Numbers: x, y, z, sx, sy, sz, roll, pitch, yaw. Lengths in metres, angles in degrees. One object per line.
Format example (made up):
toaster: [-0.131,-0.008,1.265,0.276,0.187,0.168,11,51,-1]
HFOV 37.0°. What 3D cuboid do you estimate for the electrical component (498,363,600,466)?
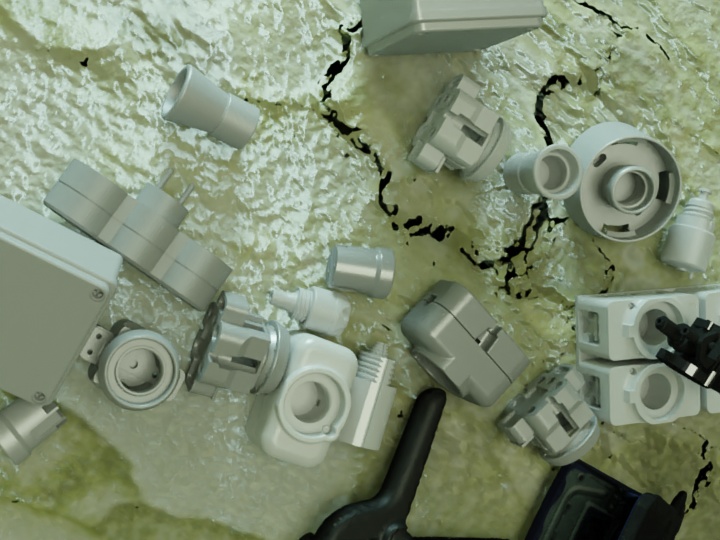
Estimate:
electrical component: [0.163,0.125,0.897,0.078,0.058,0.057,-42,103,-13]

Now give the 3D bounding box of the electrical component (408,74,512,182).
electrical component: [0.082,-0.106,0.851,0.057,0.058,0.078,31,83,-17]

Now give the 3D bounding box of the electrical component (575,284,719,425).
electrical component: [0.285,0.070,0.936,0.186,0.060,0.105,-4,95,-20]

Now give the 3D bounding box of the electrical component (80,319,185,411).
electrical component: [-0.161,0.069,0.773,0.078,0.057,0.058,31,83,-19]

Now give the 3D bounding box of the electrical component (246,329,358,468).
electrical component: [-0.043,0.098,0.817,0.054,0.059,0.095,22,86,-20]

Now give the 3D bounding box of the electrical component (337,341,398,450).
electrical component: [0.006,0.096,0.843,0.043,0.043,0.081,18,87,-20]

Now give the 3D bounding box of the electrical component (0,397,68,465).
electrical component: [-0.235,0.108,0.758,0.046,0.040,0.040,-39,106,-19]

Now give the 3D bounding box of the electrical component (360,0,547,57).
electrical component: [0.067,-0.200,0.812,0.109,0.109,0.056,-7,93,-20]

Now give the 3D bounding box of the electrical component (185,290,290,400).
electrical component: [-0.088,0.060,0.797,0.057,0.058,0.078,18,107,-23]

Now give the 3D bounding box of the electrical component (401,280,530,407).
electrical component: [0.081,0.062,0.863,0.059,0.054,0.095,-46,107,-12]

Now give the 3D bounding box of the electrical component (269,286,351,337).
electrical component: [-0.040,0.028,0.827,0.061,0.035,0.035,17,88,-18]

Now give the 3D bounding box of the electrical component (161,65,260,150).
electrical component: [-0.107,-0.116,0.789,0.065,0.044,0.044,26,85,-25]

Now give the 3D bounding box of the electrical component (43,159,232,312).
electrical component: [-0.148,-0.038,0.773,0.138,0.052,0.073,37,81,-19]

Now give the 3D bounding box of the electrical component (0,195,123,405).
electrical component: [-0.232,0.019,0.721,0.109,0.056,0.108,28,110,-16]

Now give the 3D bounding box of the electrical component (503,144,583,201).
electrical component: [0.145,-0.078,0.871,0.044,0.065,0.044,-1,94,-20]

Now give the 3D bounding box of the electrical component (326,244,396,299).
electrical component: [0.000,0.000,0.838,0.046,0.040,0.040,9,91,-15]

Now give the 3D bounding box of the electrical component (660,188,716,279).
electrical component: [0.292,-0.033,0.942,0.040,0.040,0.078,19,87,-20]

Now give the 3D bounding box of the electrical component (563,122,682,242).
electrical component: [0.221,-0.073,0.914,0.099,0.064,0.099,-2,105,-10]
